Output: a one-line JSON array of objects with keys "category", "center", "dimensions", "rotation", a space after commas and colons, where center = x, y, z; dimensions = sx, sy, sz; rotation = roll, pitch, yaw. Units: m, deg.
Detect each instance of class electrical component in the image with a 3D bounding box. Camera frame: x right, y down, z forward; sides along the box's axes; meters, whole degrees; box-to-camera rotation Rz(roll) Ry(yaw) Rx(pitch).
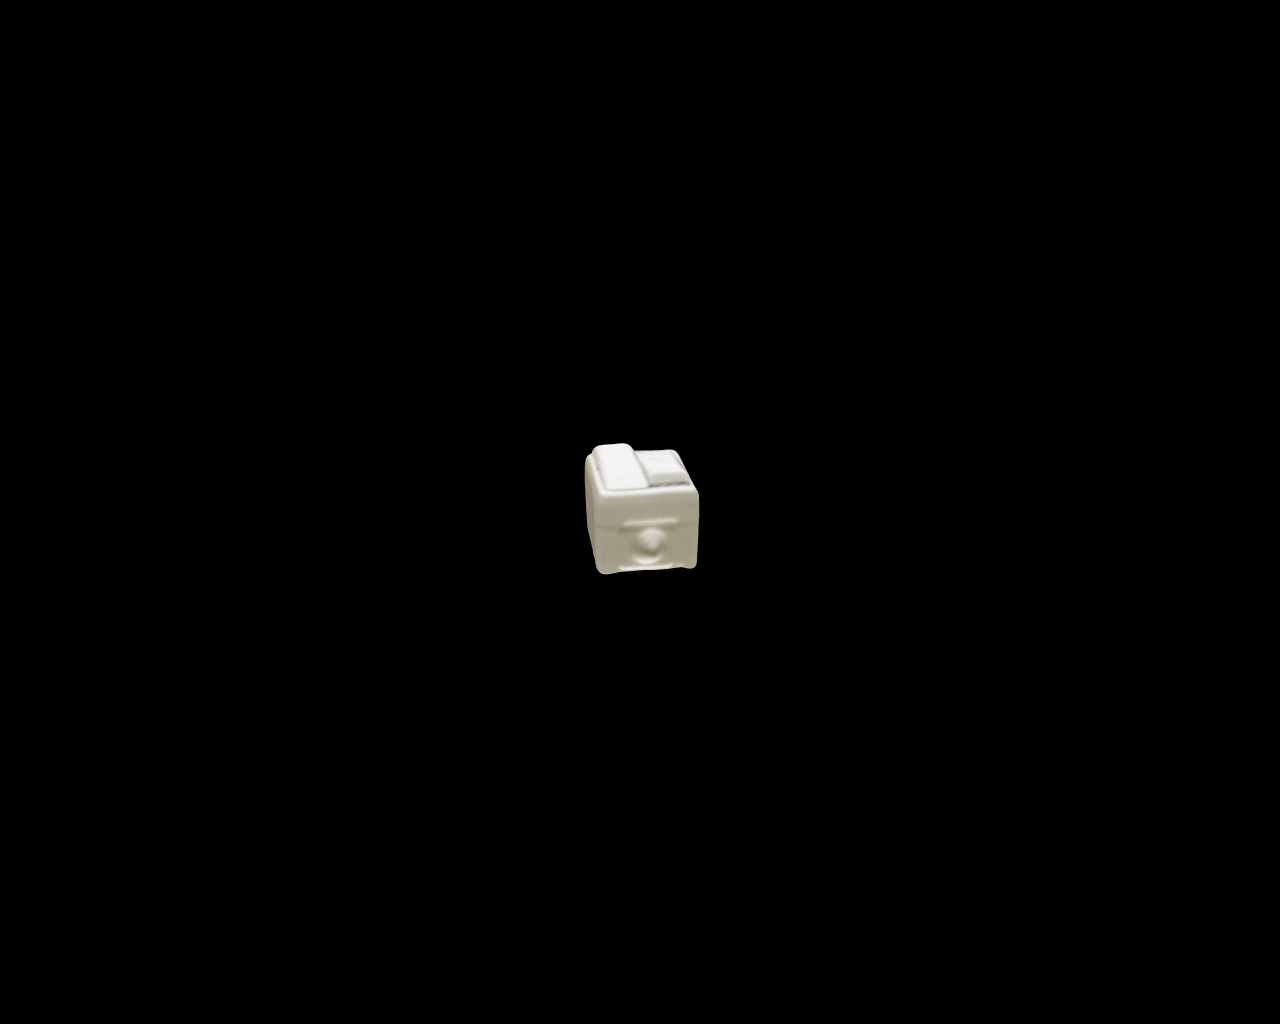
[{"category": "electrical component", "center": [0.001, -0.003, 0.650], "dimensions": [0.062, 0.061, 0.096], "rotation": [-3, 22, -7]}]
